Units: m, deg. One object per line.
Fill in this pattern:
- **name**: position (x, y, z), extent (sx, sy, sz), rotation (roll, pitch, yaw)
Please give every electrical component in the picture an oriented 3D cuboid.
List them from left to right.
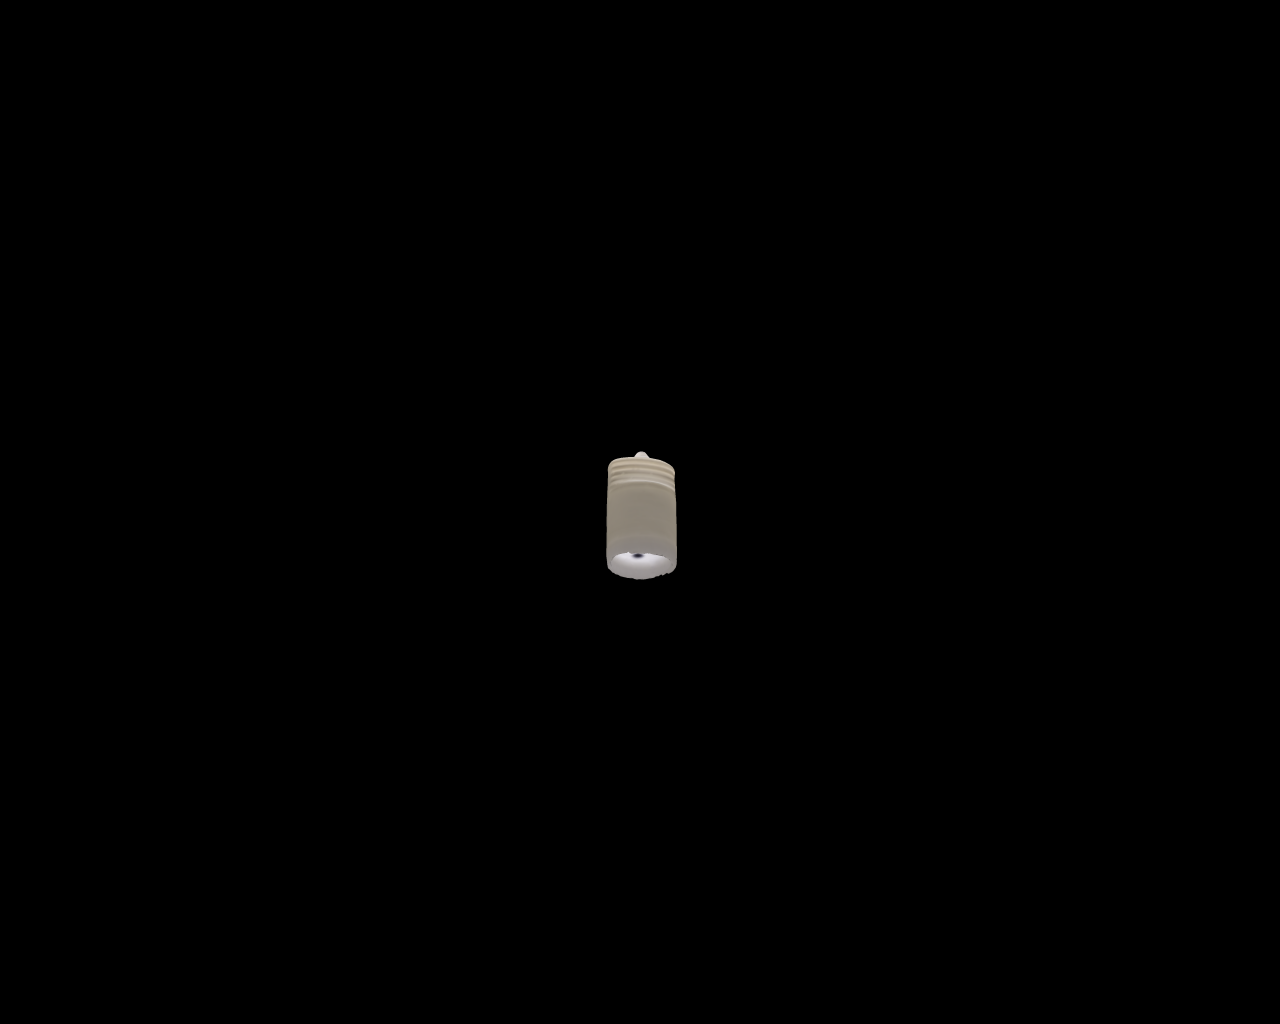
- **electrical component**: position (0.001, -0.003, 0.650), extent (0.043, 0.081, 0.043), rotation (0, -26, 0)
